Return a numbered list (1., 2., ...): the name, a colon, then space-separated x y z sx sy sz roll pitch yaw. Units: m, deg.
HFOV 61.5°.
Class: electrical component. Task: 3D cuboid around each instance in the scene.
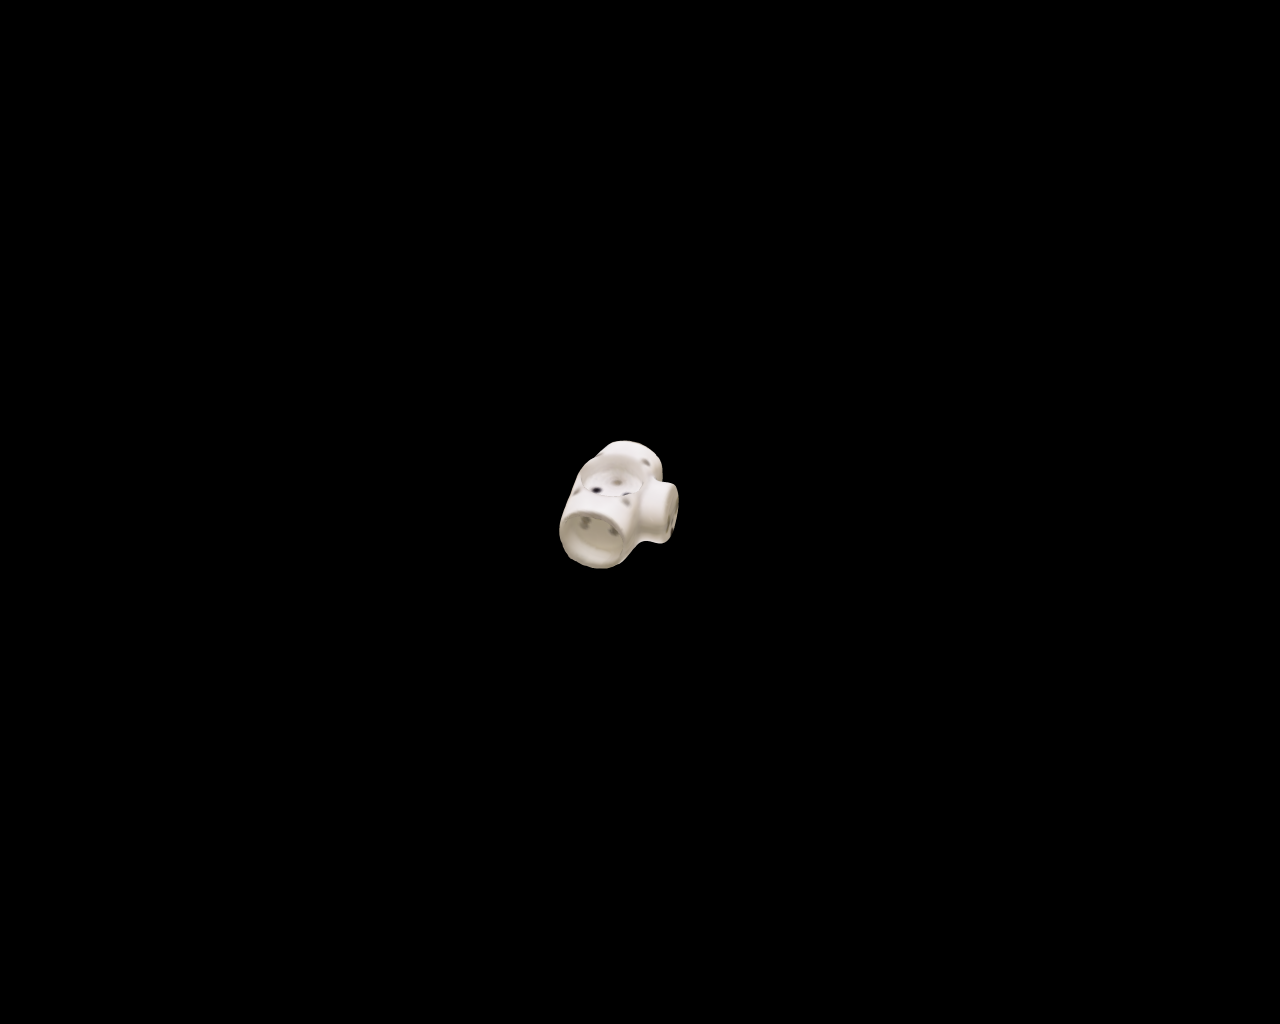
1. electrical component: 0.001 -0.003 0.650 0.079 0.044 0.077 11 39 14
